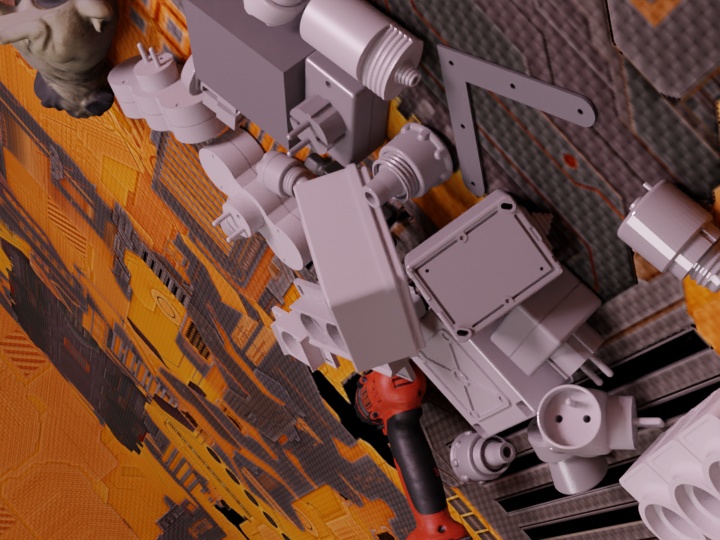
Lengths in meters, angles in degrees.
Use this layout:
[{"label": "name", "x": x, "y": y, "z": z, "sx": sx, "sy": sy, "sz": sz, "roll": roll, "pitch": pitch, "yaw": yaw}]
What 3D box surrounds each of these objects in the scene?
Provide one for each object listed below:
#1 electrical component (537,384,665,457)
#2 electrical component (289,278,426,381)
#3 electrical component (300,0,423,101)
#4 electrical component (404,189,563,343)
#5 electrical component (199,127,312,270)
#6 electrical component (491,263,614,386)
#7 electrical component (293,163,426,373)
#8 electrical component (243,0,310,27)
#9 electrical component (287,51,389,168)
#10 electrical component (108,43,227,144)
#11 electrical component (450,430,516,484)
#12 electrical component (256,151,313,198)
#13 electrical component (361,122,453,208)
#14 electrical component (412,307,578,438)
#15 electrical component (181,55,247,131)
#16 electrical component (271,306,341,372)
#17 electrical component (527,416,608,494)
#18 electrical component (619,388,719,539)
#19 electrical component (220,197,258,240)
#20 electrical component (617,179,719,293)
[{"label": "electrical component", "x": 0.169, "y": 0.105, "z": 0.744, "sx": 0.079, "sy": 0.043, "sz": 0.077, "roll": -3, "pitch": 166, "yaw": 21}, {"label": "electrical component", "x": 0.003, "y": 0.042, "z": 0.932, "sx": 0.121, "sy": 0.063, "sz": 0.078, "roll": 17, "pitch": 140, "yaw": 52}, {"label": "electrical component", "x": 0.006, "y": -0.141, "z": 0.677, "sx": 0.081, "sy": 0.043, "sz": 0.043, "roll": 40, "pitch": 155, "yaw": 21}, {"label": "electrical component", "x": 0.083, "y": -0.008, "z": 0.696, "sx": 0.061, "sy": 0.096, "sz": 0.061, "roll": 53, "pitch": -174, "yaw": -7}, {"label": "electrical component", "x": -0.096, "y": -0.054, "z": 0.950, "sx": 0.138, "sy": 0.074, "sz": 0.052, "roll": 49, "pitch": 157, "yaw": 2}, {"label": "electrical component", "x": 0.138, "y": 0.047, "z": 0.721, "sx": 0.077, "sy": 0.047, "sz": 0.065, "roll": 44, "pitch": 156, "yaw": 11}, {"label": "electrical component", "x": 0.000, "y": 0.000, "z": 0.767, "sx": 0.108, "sy": 0.056, "sz": 0.108, "roll": 70, "pitch": -178, "yaw": -57}, {"label": "electrical component", "x": -0.050, "y": -0.188, "z": 0.704, "sx": 0.043, "sy": 0.043, "sz": 0.062, "roll": 53, "pitch": 156, "yaw": -8}, {"label": "electrical component", "x": -0.022, "y": -0.105, "z": 0.739, "sx": 0.047, "sy": 0.076, "sz": 0.083, "roll": 41, "pitch": 155, "yaw": 19}, {"label": "electrical component", "x": -0.176, "y": -0.166, "z": 0.949, "sx": 0.138, "sy": 0.052, "sz": 0.073, "roll": 27, "pitch": 148, "yaw": 42}, {"label": "electrical component", "x": 0.113, "y": 0.163, "z": 0.947, "sx": 0.048, "sy": 0.048, "sz": 0.062, "roll": 52, "pitch": 150, "yaw": -6}, {"label": "electrical component", "x": -0.057, "y": -0.076, "z": 0.898, "sx": 0.061, "sy": 0.035, "sz": 0.035, "roll": 29, "pitch": 149, "yaw": 35}, {"label": "electrical component", "x": 0.028, "y": -0.066, "z": 0.725, "sx": 0.048, "sy": 0.062, "sz": 0.048, "roll": 39, "pitch": 155, "yaw": 23}, {"label": "electrical component", "x": 0.094, "y": 0.063, "z": 0.812, "sx": 0.108, "sy": 0.056, "sz": 0.108, "roll": 48, "pitch": 157, "yaw": 4}, {"label": "electrical component", "x": -0.110, "y": -0.151, "z": 0.865, "sx": 0.055, "sy": 0.048, "sz": 0.066, "roll": 37, "pitch": 155, "yaw": 9}, {"label": "electrical component", "x": -0.043, "y": 0.056, "z": 1.035, "sx": 0.081, "sy": 0.064, "sz": 0.042, "roll": 27, "pitch": 149, "yaw": 43}, {"label": "electrical component", "x": 0.158, "y": 0.137, "z": 0.823, "sx": 0.045, "sy": 0.045, "sz": 0.055, "roll": 5, "pitch": 130, "yaw": 59}, {"label": "electrical component", "x": 0.230, "y": 0.128, "z": 0.660, "sx": 0.089, "sy": 0.062, "sz": 0.150, "roll": 44, "pitch": 156, "yaw": 13}, {"label": "electrical component", "x": -0.111, "y": -0.051, "z": 1.025, "sx": 0.044, "sy": 0.044, "sz": 0.065, "roll": 51, "pitch": 161, "yaw": -3}, {"label": "electrical component", "x": 0.174, "y": -0.014, "z": 0.573, "sx": 0.078, "sy": 0.040, "sz": 0.040, "roll": 42, "pitch": 156, "yaw": 16}]
